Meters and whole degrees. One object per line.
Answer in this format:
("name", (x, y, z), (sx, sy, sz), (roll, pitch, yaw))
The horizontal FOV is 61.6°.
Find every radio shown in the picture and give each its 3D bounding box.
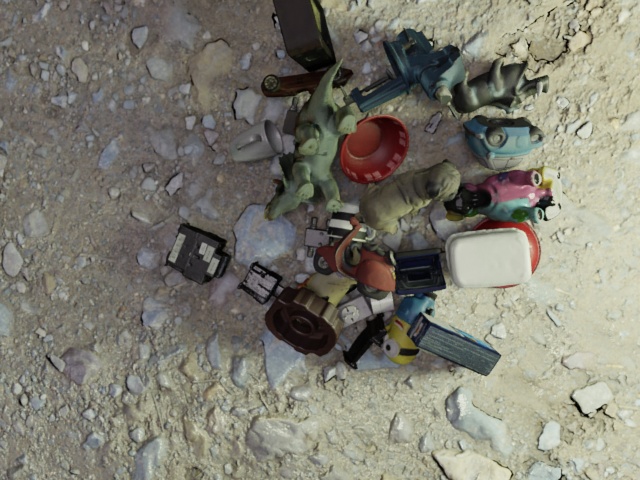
("radio", (-0.027, -0.424, 1.085), (0.073, 0.229, 0.131), (-14, 95, 13))

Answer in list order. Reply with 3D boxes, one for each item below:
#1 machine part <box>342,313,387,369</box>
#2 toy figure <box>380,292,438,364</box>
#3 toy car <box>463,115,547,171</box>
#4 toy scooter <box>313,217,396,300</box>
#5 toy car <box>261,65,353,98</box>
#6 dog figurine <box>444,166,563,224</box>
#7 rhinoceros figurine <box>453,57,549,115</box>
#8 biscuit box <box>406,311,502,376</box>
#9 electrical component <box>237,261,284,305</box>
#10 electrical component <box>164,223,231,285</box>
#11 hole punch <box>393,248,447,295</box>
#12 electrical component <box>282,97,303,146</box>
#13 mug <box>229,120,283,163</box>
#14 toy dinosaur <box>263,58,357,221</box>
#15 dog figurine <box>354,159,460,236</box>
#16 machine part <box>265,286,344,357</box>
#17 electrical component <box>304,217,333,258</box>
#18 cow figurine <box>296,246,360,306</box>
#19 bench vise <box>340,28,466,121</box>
("machine part", (0.102, 0.228, 1.202), (0.039, 0.084, 0.139), (28, 115, -20))
("toy figure", (0.200, 0.188, 1.175), (0.089, 0.082, 0.180), (28, 94, -7))
("toy car", (0.373, -0.197, 1.109), (0.162, 0.109, 0.102), (-1, 121, -8))
("toy scooter", (0.082, 0.033, 1.099), (0.184, 0.075, 0.135), (25, 103, 14))
("toy car", (-0.028, -0.338, 1.163), (0.202, 0.089, 0.053), (-5, 94, 8))
("dog figurine", (0.366, -0.089, 1.118), (0.219, 0.191, 0.108), (0, 100, 44))
("rhinoceros figurine", (0.370, -0.313, 1.106), (0.190, 0.073, 0.112), (-11, 92, 11))
("biscuit box", (0.284, 0.222, 1.134), (0.202, 0.059, 0.062), (26, 100, -21))
("electrical component", (-0.122, 0.110, 1.239), (0.119, 0.048, 0.075), (36, 100, 6))
("electrical component", (-0.280, 0.037, 1.254), (0.134, 0.058, 0.114), (27, 100, 5))
("hole punch", (0.208, 0.065, 1.144), (0.142, 0.116, 0.092), (-10, 88, 8))
("electrical component", (-0.043, -0.259, 1.194), (0.078, 0.045, 0.102), (22, 98, 6))
("mug", (-0.151, -0.209, 1.191), (0.107, 0.109, 0.080), (-19, 96, 23))
("toy dinosaur", (-0.011, -0.197, 1.080), (0.131, 0.192, 0.404), (1, 129, -23))
("dog figurine", (0.171, -0.088, 1.078), (0.172, 0.190, 0.121), (-38, 94, -19))
("machine part", (-0.034, 0.179, 1.184), (0.180, 0.056, 0.179), (17, 135, 18))
("electrical component", (-0.003, -0.004, 1.221), (0.063, 0.021, 0.094), (10, 96, 8))
("cow figurine", (0.054, 0.084, 1.188), (0.127, 0.085, 0.195), (46, 103, 1))
("bench vise", (0.164, -0.322, 1.096), (0.241, 0.128, 0.224), (-26, 65, 10))
